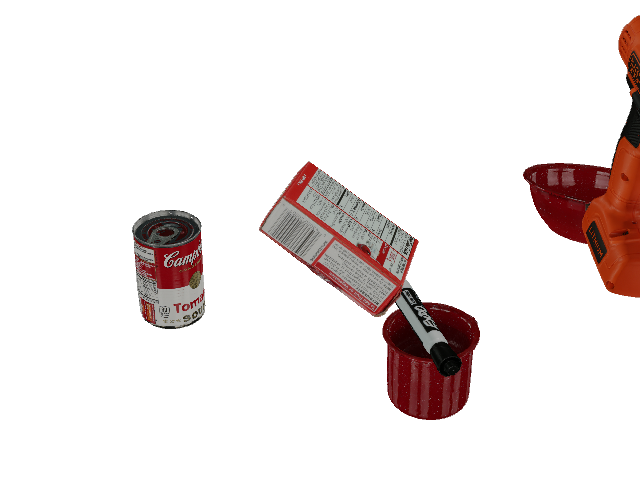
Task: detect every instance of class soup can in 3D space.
[{"bbox_3d":[-0.152,0.030,1.078,0.068,0.102,0.068,0,31,0],"label":"soup can"}]

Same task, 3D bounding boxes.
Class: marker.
[{"bbox_3d":[0.081,0.068,0.837,0.020,0.020,0.121,0,28,-18],"label":"marker"}]

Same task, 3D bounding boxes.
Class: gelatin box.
[{"bbox_3d":[0.013,-0.002,0.641,0.089,0.030,0.073,37,23,-3],"label":"gelatin box"}]

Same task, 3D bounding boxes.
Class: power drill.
[{"bbox_3d":[0.249,-0.052,0.787,0.057,0.188,0.184,4,36,-2],"label":"power drill"}]

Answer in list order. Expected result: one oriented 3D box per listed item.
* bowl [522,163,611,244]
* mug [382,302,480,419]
[{"bbox_3d":[0.287,-0.034,1.108,0.162,0.055,0.162,5,19,-2],"label":"bowl"},{"bbox_3d":[0.114,0.115,1.049,0.093,0.081,0.117,26,42,35],"label":"mug"}]
